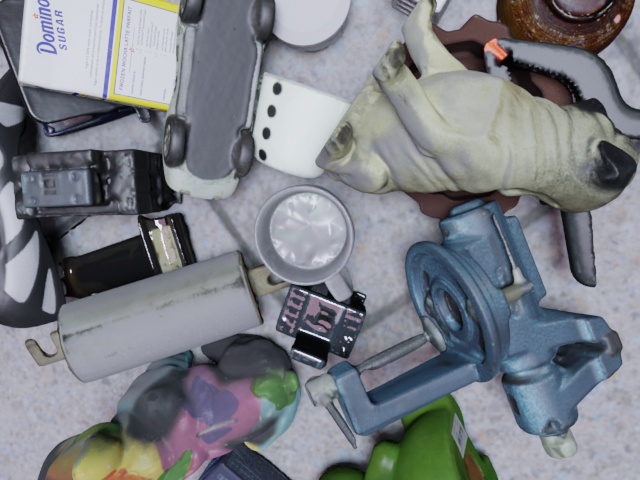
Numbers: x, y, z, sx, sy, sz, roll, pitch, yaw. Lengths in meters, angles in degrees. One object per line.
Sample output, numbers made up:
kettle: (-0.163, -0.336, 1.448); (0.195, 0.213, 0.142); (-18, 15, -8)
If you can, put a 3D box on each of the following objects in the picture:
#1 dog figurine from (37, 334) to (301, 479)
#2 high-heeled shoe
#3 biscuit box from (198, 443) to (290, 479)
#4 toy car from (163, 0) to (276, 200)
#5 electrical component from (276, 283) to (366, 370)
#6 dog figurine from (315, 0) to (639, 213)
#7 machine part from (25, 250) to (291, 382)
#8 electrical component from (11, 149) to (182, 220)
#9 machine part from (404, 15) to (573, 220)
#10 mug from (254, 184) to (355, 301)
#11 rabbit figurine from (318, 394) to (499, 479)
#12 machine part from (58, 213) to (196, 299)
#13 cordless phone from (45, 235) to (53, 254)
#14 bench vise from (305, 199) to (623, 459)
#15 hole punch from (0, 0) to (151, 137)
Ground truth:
dog figurine: (-0.120, 0.167, 0.459); (0.192, 0.219, 0.108); (-8, 99, 8)
high-heeled shoe: (-0.282, -0.044, 0.522); (0.086, 0.145, 0.249); (-13, 56, 37)
biscuit box: (-0.034, 0.289, 0.539); (0.203, 0.063, 0.059); (40, 100, 1)
toy car: (-0.088, -0.135, 0.455); (0.073, 0.056, 0.201); (6, 101, -22)
electrical component: (0.000, 0.070, 0.484); (0.075, 0.119, 0.047); (21, 98, 6)
dog figurine: (0.108, -0.060, 0.407); (0.190, 0.172, 0.121); (34, 63, -6)
machine part: (-0.144, 0.070, 0.499); (0.243, 0.079, 0.079); (-19, 94, -7)
electrical component: (-0.202, -0.050, 0.485); (0.115, 0.134, 0.058); (-4, 96, 9)
machine part: (0.125, -0.104, 0.482); (0.179, 0.056, 0.179); (1, 97, 7)
mug: (-0.001, -0.001, 0.482); (0.081, 0.107, 0.109); (-37, 95, 10)
rabbit figurine: (0.066, 0.245, 0.493); (0.170, 0.159, 0.121); (-28, 103, 24)
machine part: (-0.192, 0.023, 0.542); (0.139, 0.039, 0.084); (-18, 102, 6)
cordless phone: (-0.364, -0.033, 0.544); (0.184, 0.089, 0.146); (11, 97, -6)
bench vise: (0.108, 0.093, 0.430); (0.241, 0.129, 0.223); (-22, 102, -14)
hole punch: (-0.229, -0.164, 0.509); (0.116, 0.092, 0.142); (-20, 96, -24)
